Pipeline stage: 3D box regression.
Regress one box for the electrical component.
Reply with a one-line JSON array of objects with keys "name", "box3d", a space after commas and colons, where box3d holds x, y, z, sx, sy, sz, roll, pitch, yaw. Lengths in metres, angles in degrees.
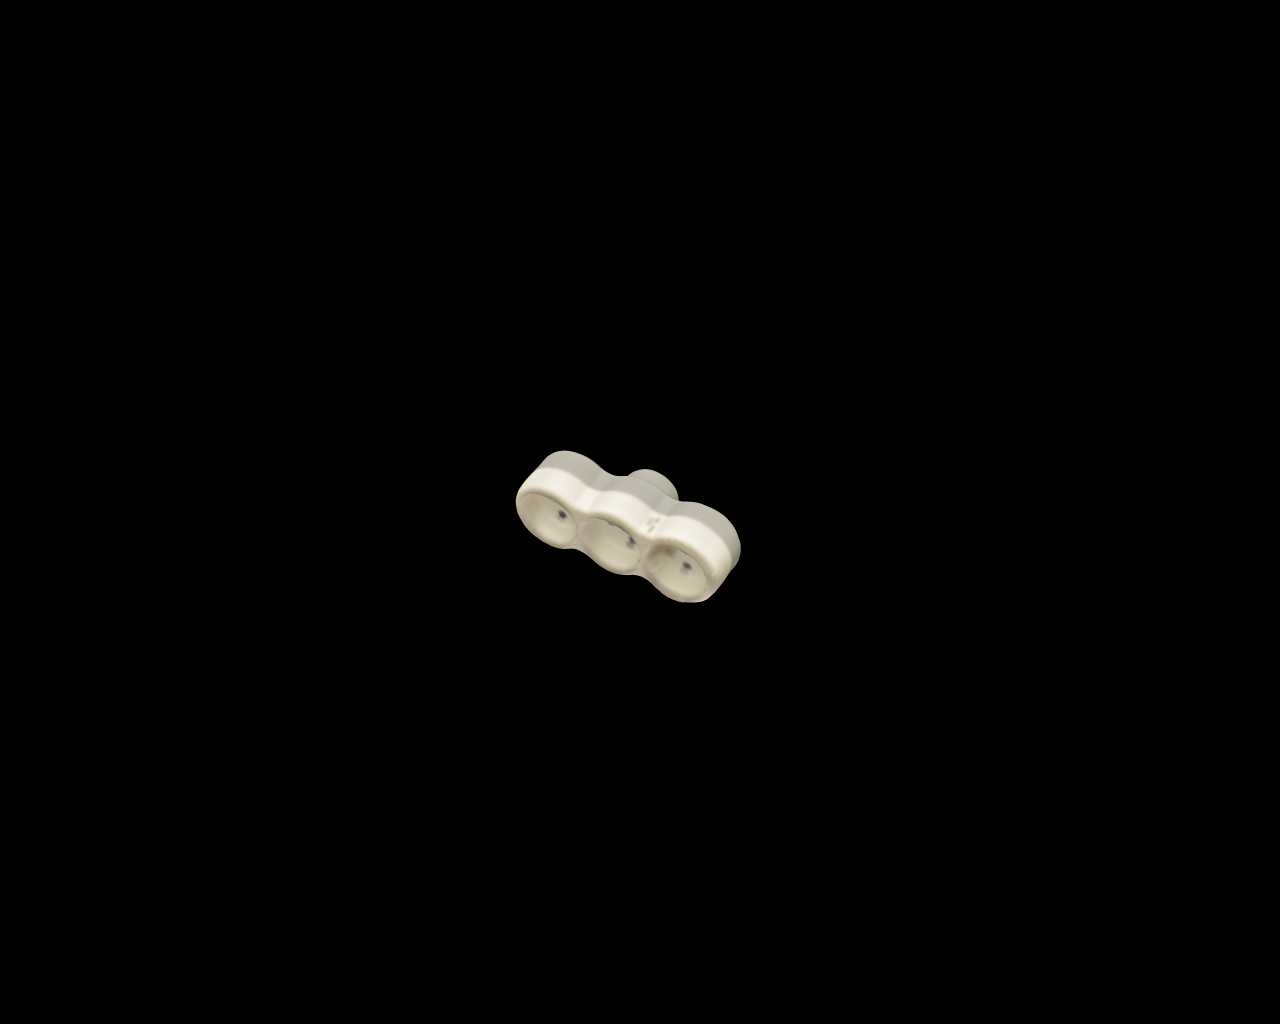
[{"name": "electrical component", "box3d": [0.001, -0.003, 0.650, 0.138, 0.052, 0.074, 22, 49, 21]}]
